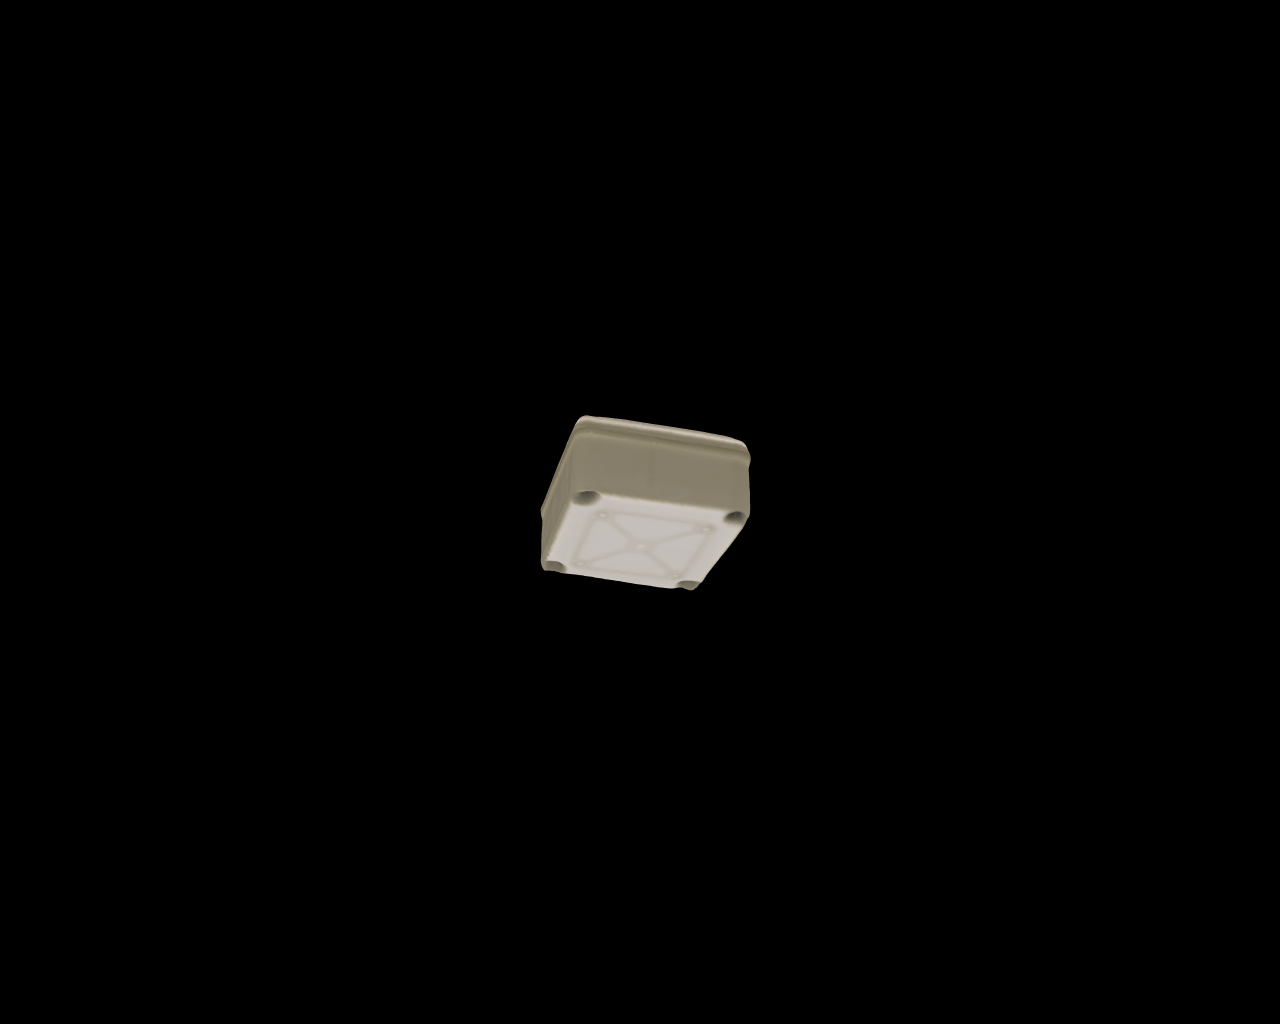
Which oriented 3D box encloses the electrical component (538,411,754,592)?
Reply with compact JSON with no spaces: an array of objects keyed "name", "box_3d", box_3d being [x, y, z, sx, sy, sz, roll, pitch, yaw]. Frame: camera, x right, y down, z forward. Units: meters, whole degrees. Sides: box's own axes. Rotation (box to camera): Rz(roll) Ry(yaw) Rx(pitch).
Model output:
[{"name":"electrical component","box_3d":[0.001,-0.003,0.650,0.109,0.056,0.108,8,-32,-14]}]
